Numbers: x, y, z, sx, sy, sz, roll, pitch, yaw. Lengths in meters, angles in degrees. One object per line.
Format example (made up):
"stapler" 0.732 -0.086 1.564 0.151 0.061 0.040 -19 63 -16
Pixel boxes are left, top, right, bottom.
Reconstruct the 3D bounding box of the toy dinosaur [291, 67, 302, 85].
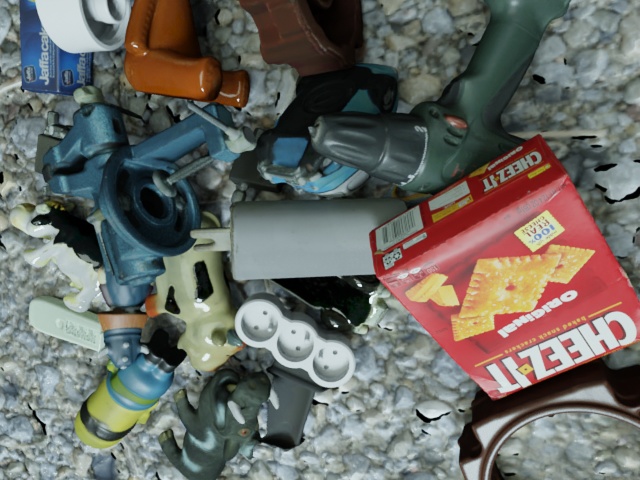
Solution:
"toy dinosaur" -0.109 -0.358 0.481 0.105 0.198 0.470 -14 129 32

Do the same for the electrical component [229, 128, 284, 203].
"electrical component" -0.064 -0.077 0.595 0.063 0.021 0.094 14 76 15

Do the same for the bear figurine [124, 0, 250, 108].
"bear figurine" -0.138 -0.245 0.558 0.132 0.120 0.195 12 98 12

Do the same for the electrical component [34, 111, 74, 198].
"electrical component" -0.334 -0.105 0.688 0.078 0.045 0.102 24 107 12

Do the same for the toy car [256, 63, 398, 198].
"toy car" 0.018 -0.096 0.530 0.109 0.161 0.102 12 148 36

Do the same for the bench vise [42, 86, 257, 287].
"bench vise" -0.168 -0.077 0.543 0.241 0.128 0.223 -22 71 28

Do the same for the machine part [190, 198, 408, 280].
"machine part" -0.001 -0.002 0.524 0.243 0.079 0.079 -2 101 -8

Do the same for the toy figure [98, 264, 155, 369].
"toy figure" -0.233 0.074 0.647 0.064 0.058 0.154 4 87 -3

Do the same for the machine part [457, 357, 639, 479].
"machine part" 0.255 0.228 0.526 0.201 0.087 0.201 -28 89 22

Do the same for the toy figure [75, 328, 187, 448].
"toy figure" -0.249 0.194 0.693 0.180 0.089 0.082 -45 78 23

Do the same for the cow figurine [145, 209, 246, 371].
"cow figurine" -0.140 0.059 0.635 0.127 0.085 0.194 -4 97 24

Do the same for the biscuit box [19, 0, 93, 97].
"biscuit box" -0.313 -0.276 0.639 0.063 0.059 0.202 10 104 17

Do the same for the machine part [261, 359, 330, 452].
"machine part" -0.031 0.190 0.645 0.084 0.039 0.138 19 105 9

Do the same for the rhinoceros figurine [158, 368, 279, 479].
"rhinoceros figurine" -0.121 0.220 0.639 0.112 0.073 0.190 50 122 29

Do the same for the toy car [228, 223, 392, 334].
"toy car" -0.015 0.031 0.598 0.202 0.056 0.073 31 115 8

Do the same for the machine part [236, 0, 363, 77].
"machine part" -0.016 -0.236 0.483 0.056 0.179 0.179 -5 99 27

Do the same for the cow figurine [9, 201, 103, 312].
"cow figurine" -0.323 0.001 0.692 0.098 0.068 0.167 -42 89 16

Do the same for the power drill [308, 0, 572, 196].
"power drill" 0.121 -0.137 0.459 0.232 0.086 0.207 17 90 -24
